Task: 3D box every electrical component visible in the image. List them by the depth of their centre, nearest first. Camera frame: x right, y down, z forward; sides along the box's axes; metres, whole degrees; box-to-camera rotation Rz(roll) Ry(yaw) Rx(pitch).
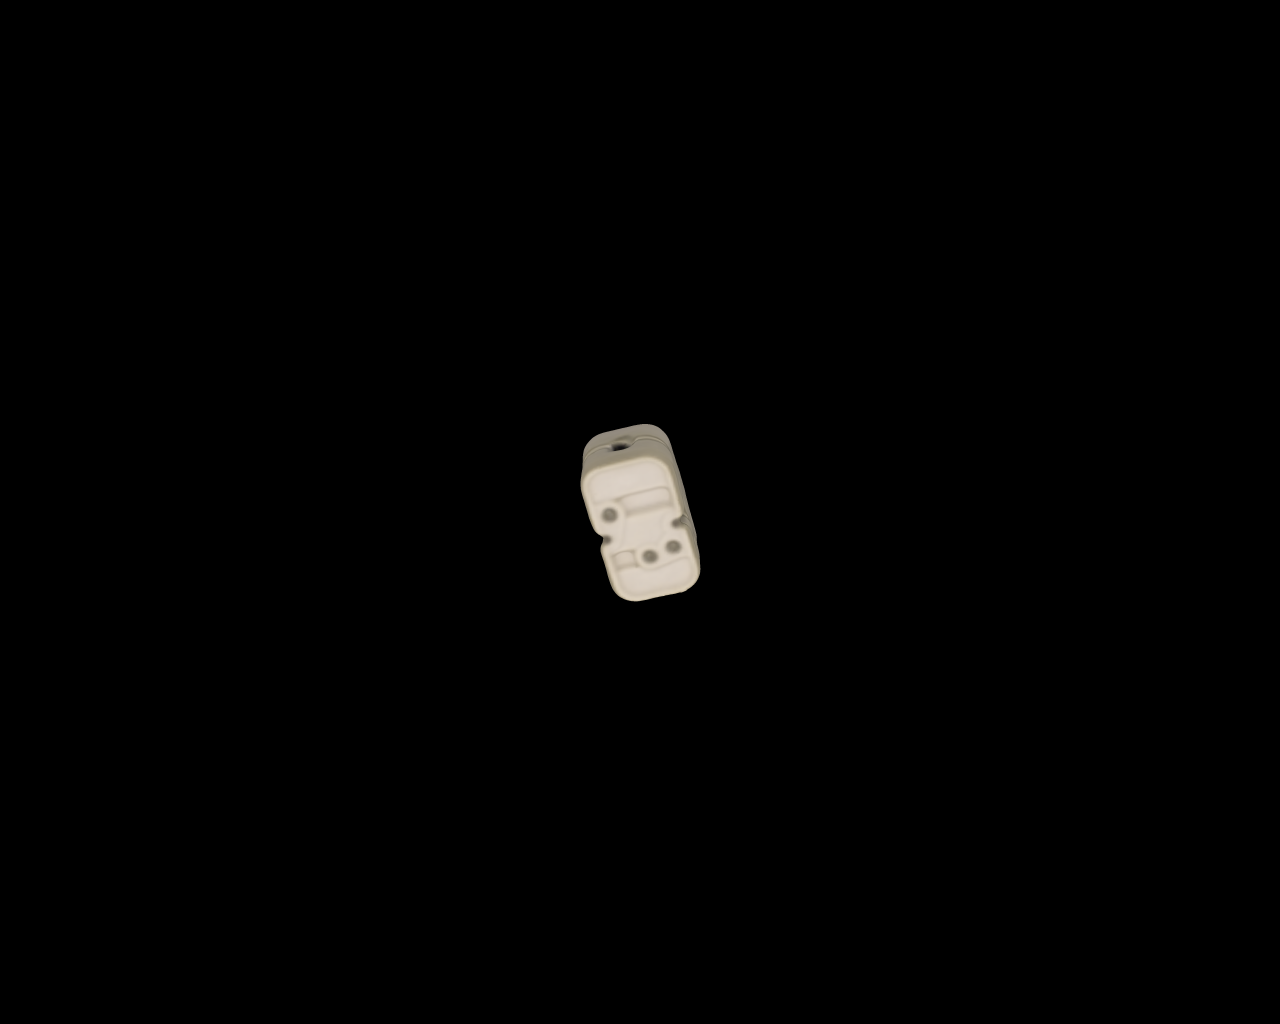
[{"bbox_3d":[0.001,-0.003,0.650,0.054,0.095,0.059,-13,28,7],"label":"electrical component"}]
